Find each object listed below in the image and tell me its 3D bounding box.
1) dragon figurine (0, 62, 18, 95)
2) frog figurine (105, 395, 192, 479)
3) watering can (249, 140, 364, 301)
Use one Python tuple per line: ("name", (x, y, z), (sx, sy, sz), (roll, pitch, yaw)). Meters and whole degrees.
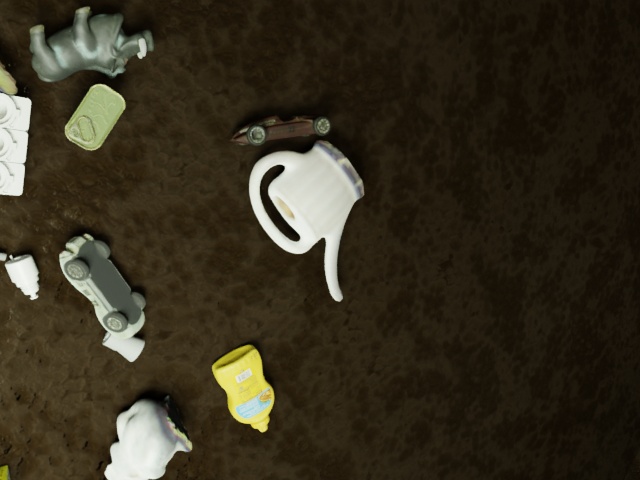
("dragon figurine", (-0.518, -0.427, 0.709), (0.404, 0.122, 0.246), (48, 68, -31))
("frog figurine", (-0.334, 0.377, 0.949), (0.160, 0.121, 0.138), (-32, 81, -10))
("watering can", (0.003, -0.053, 1.059), (0.226, 0.104, 0.342), (-45, 117, -15))
